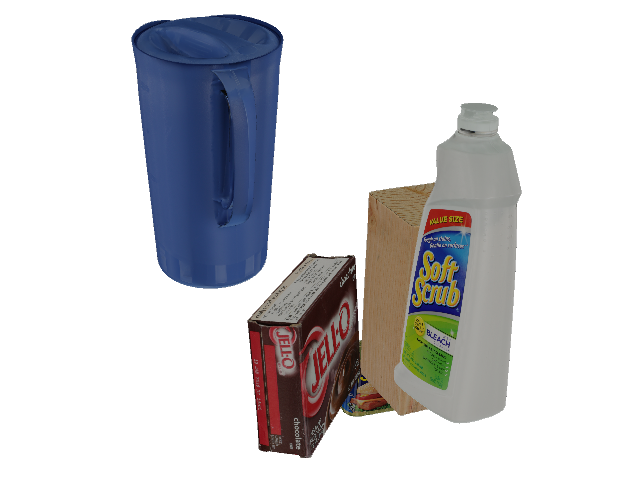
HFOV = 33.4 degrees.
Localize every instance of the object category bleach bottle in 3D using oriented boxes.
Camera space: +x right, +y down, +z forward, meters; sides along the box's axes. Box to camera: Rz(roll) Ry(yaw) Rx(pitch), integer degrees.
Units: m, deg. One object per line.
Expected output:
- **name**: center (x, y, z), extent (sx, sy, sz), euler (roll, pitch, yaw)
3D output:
- **bleach bottle**: center (0.112, 0.014, 0.854), extent (0.068, 0.251, 0.103), euler (-10, 24, -29)

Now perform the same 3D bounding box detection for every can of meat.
- **can of meat**: center (0.073, 0.180, 1.410), extent (0.102, 0.084, 0.057), euler (-6, 25, -21)

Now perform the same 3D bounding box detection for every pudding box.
- **pudding box**: center (-0.007, 0.069, 0.674), extent (0.039, 0.090, 0.113), euler (4, 22, 16)

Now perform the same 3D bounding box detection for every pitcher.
- **pitcher**: center (-0.099, -0.075, 0.987), extent (0.145, 0.243, 0.149), euler (13, 32, 18)

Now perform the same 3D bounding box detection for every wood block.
- **wood block**: center (0.102, 0.056, 1.060), extent (0.090, 0.206, 0.091), euler (-9, 27, -22)
